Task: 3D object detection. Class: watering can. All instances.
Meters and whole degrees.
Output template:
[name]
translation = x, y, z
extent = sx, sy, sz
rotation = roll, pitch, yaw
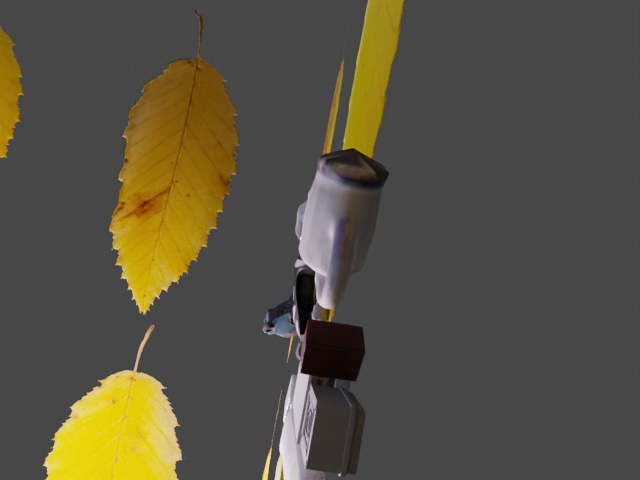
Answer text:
[watering can]
translation = 0.026, -0.034, 0.798
extent = 0.352, 0.104, 0.222
rotation = -94, 16, -73

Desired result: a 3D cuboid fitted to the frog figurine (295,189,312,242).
[frog figurine]
translation = 0.003, -0.055, 1.089
extent = 0.163, 0.123, 0.134
rotation = -106, 6, -55
